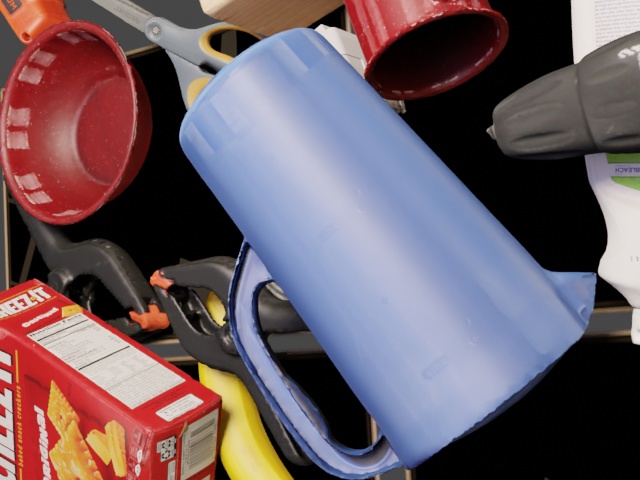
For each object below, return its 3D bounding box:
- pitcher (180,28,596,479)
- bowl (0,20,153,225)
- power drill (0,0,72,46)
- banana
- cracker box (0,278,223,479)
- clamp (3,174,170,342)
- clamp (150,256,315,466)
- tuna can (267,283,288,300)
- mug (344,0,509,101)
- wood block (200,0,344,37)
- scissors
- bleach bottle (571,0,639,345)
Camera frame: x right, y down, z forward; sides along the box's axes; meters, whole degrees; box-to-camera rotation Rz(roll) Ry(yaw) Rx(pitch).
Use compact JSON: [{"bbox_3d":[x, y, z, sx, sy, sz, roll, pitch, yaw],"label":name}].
[{"bbox_3d":[0.022,0.007,0.613,0.243,0.149,0.145,51,142,10],"label":"pitcher"},{"bbox_3d":[-0.186,-0.090,0.853,0.162,0.055,0.162,-3,86,36],"label":"bowl"},{"bbox_3d":[-0.187,-0.243,0.865,0.188,0.057,0.184,-47,62,22],"label":"power drill"},{"bbox_3d":[-0.050,0.121,0.759,0.070,0.037,0.198,-30,71,14],"label":"banana"},{"bbox_3d":[-0.173,0.148,0.792,0.214,0.071,0.164,26,122,33],"label":"cracker box"},{"bbox_3d":[-0.210,0.048,0.874,0.210,0.036,0.164,24,101,34],"label":"clamp"},{"bbox_3d":[-0.041,0.056,0.715,0.172,0.039,0.120,39,109,21],"label":"clamp"},{"bbox_3d":[-0.005,0.001,0.731,0.086,0.033,0.086,-2,86,35],"label":"tuna can"},{"bbox_3d":[0.060,-0.150,0.651,0.093,0.117,0.081,-14,68,-10],"label":"mug"},{"bbox_3d":[0.017,-0.223,0.694,0.206,0.090,0.090,-25,72,32],"label":"wood block"},{"bbox_3d":[-0.118,-0.137,0.806,0.202,0.016,0.096,17,105,22],"label":"scissors"},{"bbox_3d":[0.182,-0.068,0.585,0.103,0.067,0.251,2,91,35],"label":"bleach bottle"}]
